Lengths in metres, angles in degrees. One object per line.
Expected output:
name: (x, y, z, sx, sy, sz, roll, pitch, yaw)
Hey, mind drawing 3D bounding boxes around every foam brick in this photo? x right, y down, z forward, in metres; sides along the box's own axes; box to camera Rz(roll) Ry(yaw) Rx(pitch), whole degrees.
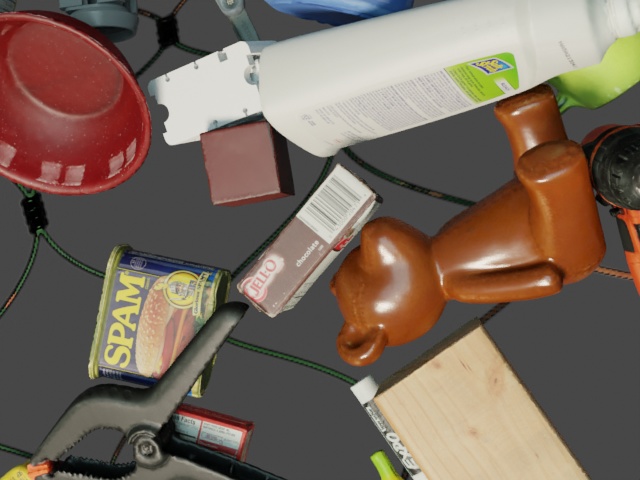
foam brick: (-0.051, -0.053, 0.773, 0.051, 0.078, 0.053, -9, 89, 6)

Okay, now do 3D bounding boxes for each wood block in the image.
wood block: (0.134, 0.165, 0.741, 0.090, 0.090, 0.206, -36, 86, 6)

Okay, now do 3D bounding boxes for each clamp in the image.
clamp: (-0.110, 0.149, 0.764, 0.210, 0.036, 0.164, -22, 100, 17)

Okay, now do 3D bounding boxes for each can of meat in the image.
can of meat: (-0.117, 0.061, 0.793, 0.084, 0.057, 0.102, 12, 92, 5)

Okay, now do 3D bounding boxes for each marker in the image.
marker: (0.064, 0.154, 0.786, 0.020, 0.020, 0.121, -35, 85, 6)

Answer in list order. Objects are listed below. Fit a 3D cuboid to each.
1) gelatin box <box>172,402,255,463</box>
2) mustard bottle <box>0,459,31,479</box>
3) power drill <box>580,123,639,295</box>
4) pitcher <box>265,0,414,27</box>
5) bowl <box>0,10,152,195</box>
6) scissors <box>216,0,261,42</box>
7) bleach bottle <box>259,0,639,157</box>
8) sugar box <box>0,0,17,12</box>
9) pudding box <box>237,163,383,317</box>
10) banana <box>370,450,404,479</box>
gelatin box: (-0.096, 0.171, 0.803, 0.073, 0.030, 0.089, 14, 92, 9)
mustard bottle: (-0.186, 0.263, 0.801, 0.191, 0.058, 0.096, 45, 97, 6)
power drill: (0.223, 0.014, 0.691, 0.057, 0.184, 0.187, -19, 97, 11)
pitcher: (0.040, -0.272, 0.731, 0.145, 0.149, 0.243, 11, 95, -1)
bowl: (-0.195, -0.110, 0.781, 0.162, 0.055, 0.162, 7, 134, 7)
scissors: (-0.057, -0.198, 0.805, 0.096, 0.016, 0.202, -42, 85, 6)
bleach bottle: (0.089, -0.118, 0.702, 0.251, 0.102, 0.068, -10, 72, 27)
sugar box: (-0.285, -0.182, 0.823, 0.093, 0.048, 0.176, 14, 95, 7)
pudding box: (-0.005, 0.001, 0.760, 0.039, 0.090, 0.113, 42, 95, 4)
banana: (0.029, 0.256, 0.785, 0.070, 0.037, 0.198, 28, 93, 25)
